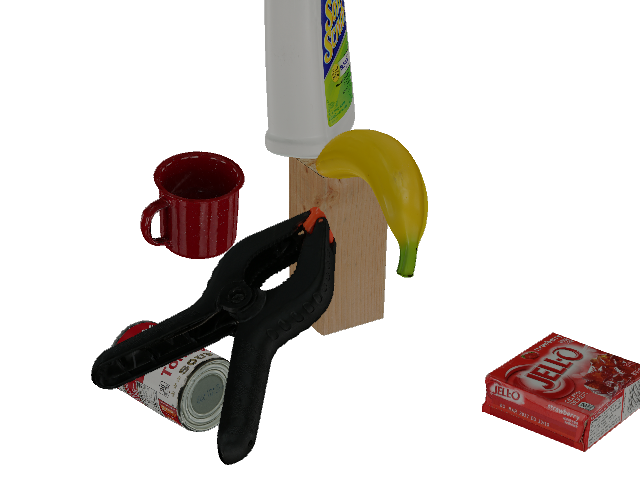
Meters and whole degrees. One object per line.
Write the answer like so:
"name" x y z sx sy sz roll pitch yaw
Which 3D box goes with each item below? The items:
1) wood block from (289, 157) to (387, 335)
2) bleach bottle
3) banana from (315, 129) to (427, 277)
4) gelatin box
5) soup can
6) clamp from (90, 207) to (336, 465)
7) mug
"wood block" 0.020 -0.004 1.271 0.090 0.206 0.090 -14 30 -26
"bleach bottle" -0.015 -0.204 0.923 0.068 0.251 0.102 8 33 20
"banana" 0.037 -0.047 0.790 0.037 0.070 0.198 23 17 -25
"gelatin box" 0.158 0.094 0.683 0.073 0.030 0.089 19 26 37
"soup can" -0.128 0.117 0.926 0.102 0.068 0.068 20 13 41
"clamp" -0.041 0.052 0.631 0.120 0.171 0.039 35 -21 32
"mug" -0.136 -0.030 1.112 0.117 0.081 0.093 -28 48 -36
